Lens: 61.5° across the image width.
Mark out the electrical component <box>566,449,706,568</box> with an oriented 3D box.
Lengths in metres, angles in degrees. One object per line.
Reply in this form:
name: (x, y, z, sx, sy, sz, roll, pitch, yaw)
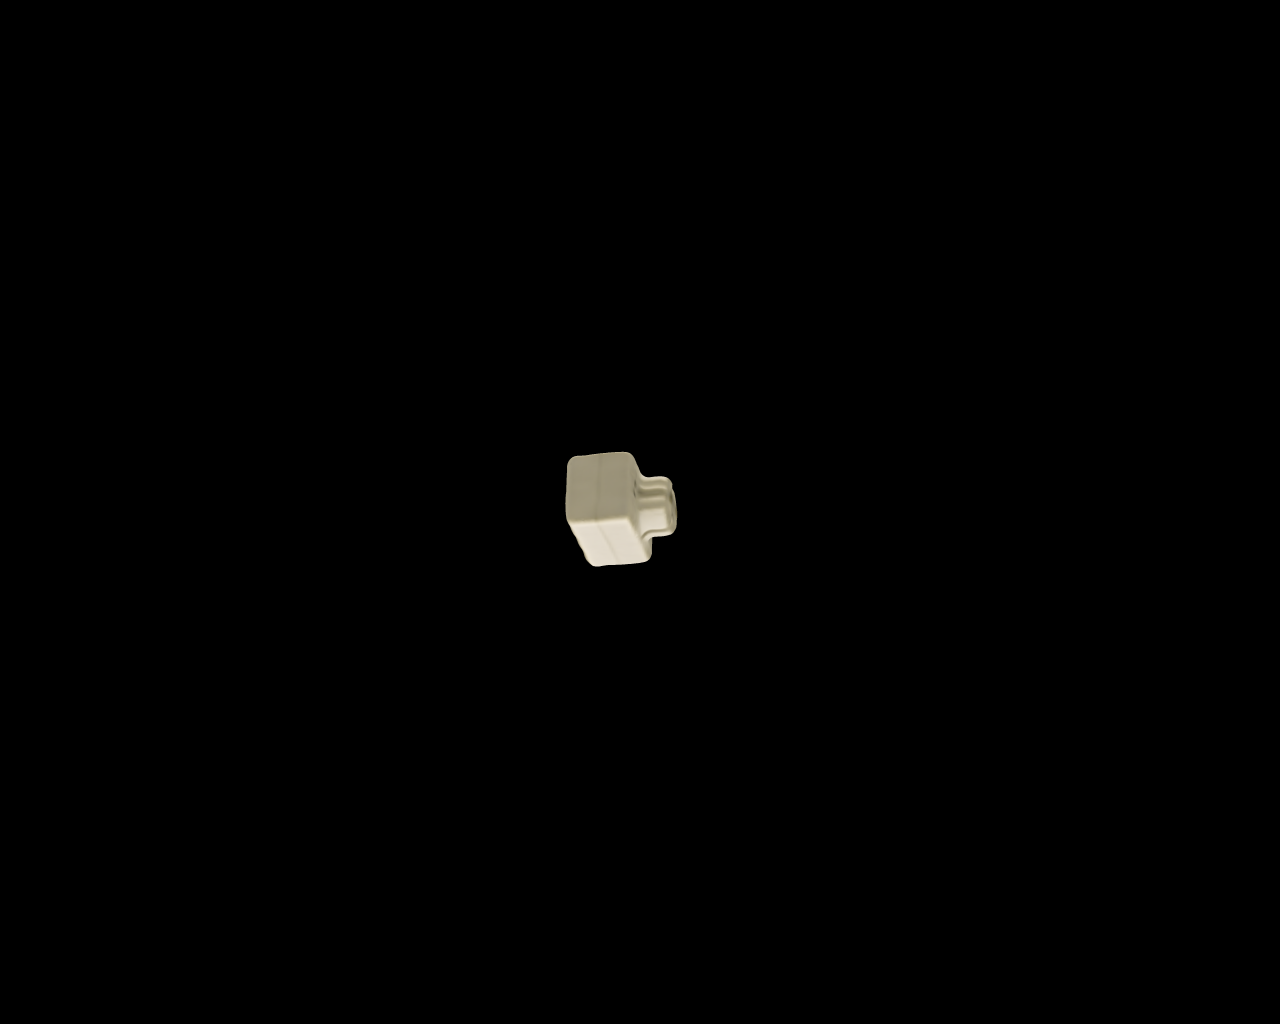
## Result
electrical component: (0.001, -0.003, 0.650, 0.077, 0.047, 0.065, -5, -28, 10)
